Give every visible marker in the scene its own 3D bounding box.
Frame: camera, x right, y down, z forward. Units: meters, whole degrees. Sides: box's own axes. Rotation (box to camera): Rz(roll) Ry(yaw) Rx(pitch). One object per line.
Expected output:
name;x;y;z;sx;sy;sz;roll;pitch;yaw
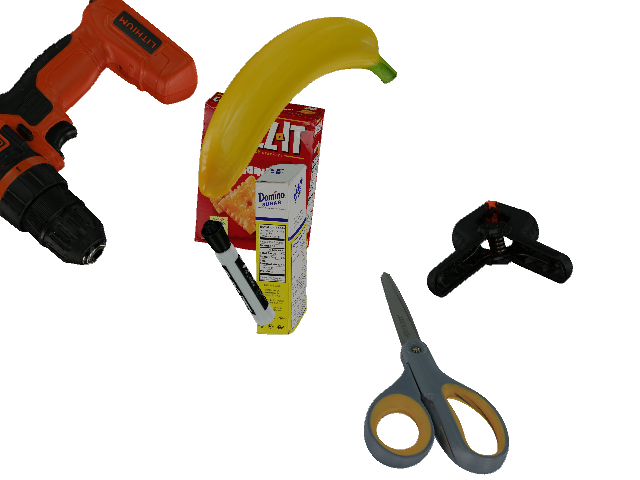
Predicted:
marker;-0.070;0.027;0.904;0.020;0.020;0.121;0;-43;29

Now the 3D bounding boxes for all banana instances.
banana;-0.017;-0.101;0.704;0.197;0.069;0.037;-37;14;-35

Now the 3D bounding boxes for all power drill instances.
power drill;-0.182;-0.090;0.803;0.187;0.184;0.057;-44;-12;-26

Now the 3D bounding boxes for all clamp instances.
clamp;0.167;0.004;0.954;0.120;0.039;0.171;2;25;16

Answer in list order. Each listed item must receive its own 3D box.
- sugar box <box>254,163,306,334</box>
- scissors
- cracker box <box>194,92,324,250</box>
sugar box;-0.044;0.009;1.194;0.048;0.176;0.093;1;16;11
scissors;0.049;0.084;0.703;0.096;0.016;0.202;-11;36;-22
cracker box;-0.090;-0.092;1.539;0.164;0.214;0.072;10;22;7
